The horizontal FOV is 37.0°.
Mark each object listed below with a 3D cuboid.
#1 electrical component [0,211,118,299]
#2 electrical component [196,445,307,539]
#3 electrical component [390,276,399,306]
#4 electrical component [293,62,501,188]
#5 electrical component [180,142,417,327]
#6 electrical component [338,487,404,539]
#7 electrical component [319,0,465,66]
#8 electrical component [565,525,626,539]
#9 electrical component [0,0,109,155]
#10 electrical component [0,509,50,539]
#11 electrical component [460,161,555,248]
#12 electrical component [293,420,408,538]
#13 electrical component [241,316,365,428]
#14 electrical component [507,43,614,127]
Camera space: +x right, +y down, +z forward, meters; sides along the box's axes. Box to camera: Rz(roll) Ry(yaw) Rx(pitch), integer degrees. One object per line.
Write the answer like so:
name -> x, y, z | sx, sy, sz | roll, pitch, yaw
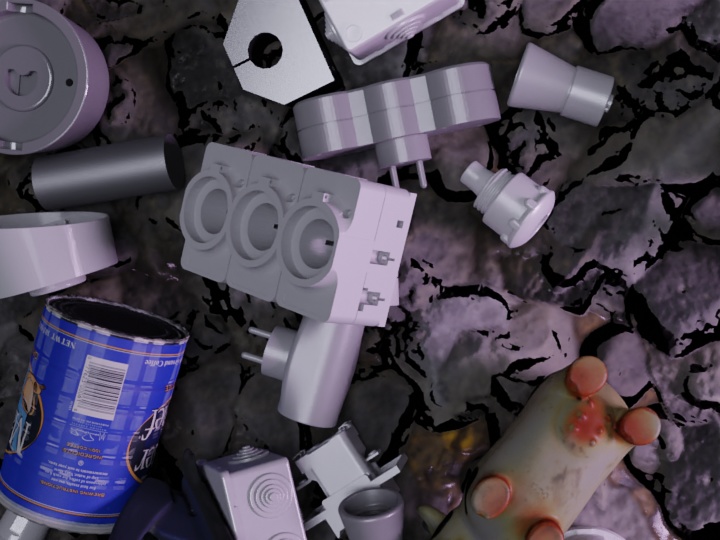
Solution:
electrical component -> -0.223, -0.017, 0.759 | 0.099, 0.099, 0.064 | -15, 97, 10
electrical component -> -0.073, 0.172, 0.743 | 0.048, 0.100, 0.099 | -13, 90, -20
electrical component -> 0.000, 0.000, 0.743 | 0.055, 0.055, 0.047 | 2, 90, 10
electrical component -> 0.028, -0.090, 0.733 | 0.138, 0.052, 0.073 | -11, 91, 11
electrical component -> -0.047, -0.026, 0.709 | 0.150, 0.062, 0.089 | 18, 97, 41
electrical component -> 0.012, 0.184, 0.716 | 0.044, 0.044, 0.065 | -6, 105, 10
electrical component -> 0.012, -0.201, 0.732 | 0.100, 0.048, 0.099 | -29, 88, 10
electrical component -> 0.155, 0.218, 0.728 | 0.080, 0.051, 0.080 | 1, 93, 10
electrical component -> -0.233, -0.135, 0.772 | 0.108, 0.060, 0.108 | 1, 93, 10
electrical component -> -0.251, 0.192, 0.804 | 0.040, 0.040, 0.046 | 29, 91, 7
electrical component -> 0.097, -0.049, 0.728 | 0.062, 0.048, 0.048 | 39, 99, 13
electrical component -> -0.010, 0.145, 0.758 | 0.081, 0.042, 0.063 | -34, 88, 9
electrical component -> -0.044, 0.062, 0.758 | 0.079, 0.044, 0.077 | 17, 96, 9
electrical component -> 0.136, -0.121, 0.719 | 0.065, 0.044, 0.044 | 19, 96, 4
